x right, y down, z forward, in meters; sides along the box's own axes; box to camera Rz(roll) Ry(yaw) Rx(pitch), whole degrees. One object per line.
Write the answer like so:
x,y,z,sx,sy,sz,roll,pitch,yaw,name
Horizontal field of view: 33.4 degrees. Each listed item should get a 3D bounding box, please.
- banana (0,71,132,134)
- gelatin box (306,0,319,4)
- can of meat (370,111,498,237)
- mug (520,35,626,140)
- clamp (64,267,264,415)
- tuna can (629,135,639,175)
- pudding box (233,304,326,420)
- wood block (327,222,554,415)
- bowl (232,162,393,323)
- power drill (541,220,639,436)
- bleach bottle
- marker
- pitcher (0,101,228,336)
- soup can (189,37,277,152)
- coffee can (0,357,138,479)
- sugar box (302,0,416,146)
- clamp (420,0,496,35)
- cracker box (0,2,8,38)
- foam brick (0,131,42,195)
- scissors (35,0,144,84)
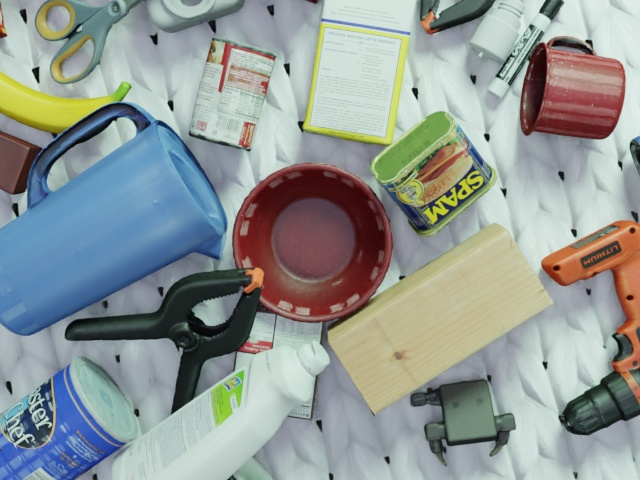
-0.287,-0.147,1.095,0.198,0.037,0.070,12,105,6,banana
-0.040,-0.267,1.062,0.089,0.073,0.030,22,95,0,gelatin box
0.112,-0.068,1.064,0.102,0.057,0.084,-39,124,4,can of meat
0.251,-0.154,1.061,0.081,0.093,0.117,8,58,-4,mug
-0.145,0.089,1.075,0.164,0.036,0.210,39,113,-15,clamp
0.342,-0.070,1.059,0.034,0.086,0.086,-28,93,6,tuna can
-0.043,0.126,1.112,0.090,0.039,0.113,8,98,2,pudding box
0.117,0.076,1.076,0.206,0.090,0.091,-32,94,4,wood block
-0.007,0.001,1.091,0.162,0.055,0.162,0,94,2,bowl
0.300,0.088,1.088,0.184,0.057,0.187,-28,96,0,power drill
-0.093,0.188,1.052,0.251,0.102,0.068,-38,125,13,bleach bottle
0.210,-0.199,1.086,0.020,0.020,0.121,32,95,-1,marker
-0.227,-0.015,1.066,0.243,0.145,0.149,-30,50,7,pitcher
-0.089,-0.146,1.076,0.068,0.068,0.102,15,95,1,soup can
-0.273,0.201,1.093,0.140,0.103,0.103,-36,93,5,coffee can
0.042,-0.189,1.080,0.093,0.048,0.176,10,92,1,sugar box
0.152,-0.287,1.071,0.171,0.039,0.120,-43,72,7,clamp
-0.420,-0.298,1.075,0.164,0.072,0.214,-10,95,4,cracker box
-0.335,-0.086,1.098,0.078,0.051,0.053,23,94,0,foam brick
-0.217,-0.240,1.066,0.202,0.016,0.096,-44,80,26,scissors
